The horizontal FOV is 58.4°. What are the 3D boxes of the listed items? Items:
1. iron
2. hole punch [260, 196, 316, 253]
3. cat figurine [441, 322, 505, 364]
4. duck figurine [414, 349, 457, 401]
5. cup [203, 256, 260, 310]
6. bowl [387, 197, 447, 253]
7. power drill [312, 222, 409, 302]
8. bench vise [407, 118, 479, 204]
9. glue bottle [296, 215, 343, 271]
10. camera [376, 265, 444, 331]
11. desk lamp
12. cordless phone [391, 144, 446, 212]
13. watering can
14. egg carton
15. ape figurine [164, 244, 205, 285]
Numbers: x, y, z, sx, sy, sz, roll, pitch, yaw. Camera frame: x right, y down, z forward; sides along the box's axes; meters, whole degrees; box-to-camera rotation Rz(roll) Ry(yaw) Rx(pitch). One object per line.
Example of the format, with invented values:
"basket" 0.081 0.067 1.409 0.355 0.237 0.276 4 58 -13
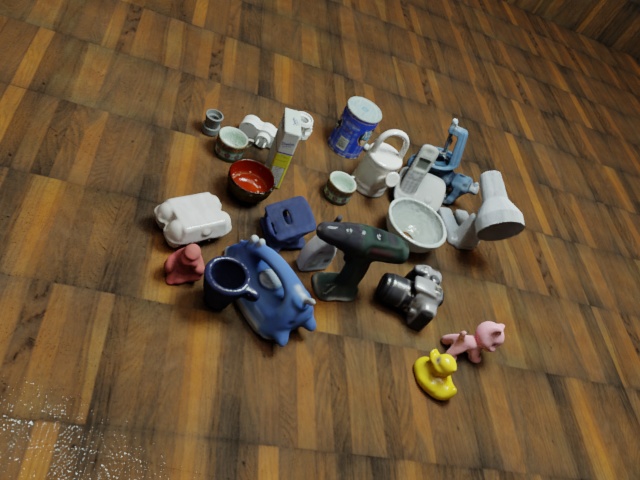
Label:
"iron" -0.102 0.075 1.137 0.119 0.141 0.258 -22 65 -40
"hole punch" -0.072 -0.038 1.290 0.101 0.091 0.108 -3 54 -31
"cat figurine" 0.354 0.220 1.280 0.128 0.117 0.067 7 49 -24
"duck figurine" 0.254 0.277 1.197 0.078 0.086 0.104 -18 62 -39
"cup" -0.176 0.098 1.108 0.118 0.095 0.092 31 44 -1
"bowl" 0.234 -0.025 1.461 0.168 0.074 0.167 16 46 -17
"power drill" 0.064 0.043 1.209 0.230 0.208 0.075 3 50 -27
"bench vise" 0.373 -0.225 1.611 0.207 0.219 0.121 28 44 -4
"glue bottle" 0.011 0.004 1.240 0.078 0.173 0.037 -3 53 -31
"camera" 0.207 0.110 1.308 0.137 0.100 0.143 25 44 -8
"desk lamp" 0.421 -0.064 1.500 0.118 0.213 0.203 7 49 -24
"cordless phone" 0.287 -0.166 1.536 0.148 0.185 0.094 15 46 -17
"watering can" 0.168 -0.204 1.497 0.101 0.194 0.172 -10 57 -35
"egg carton" -0.264 -0.041 1.201 0.151 0.069 0.107 -16 61 -38
"ape figurine" -0.258 0.042 1.115 0.078 0.092 0.076 28 44 -4
